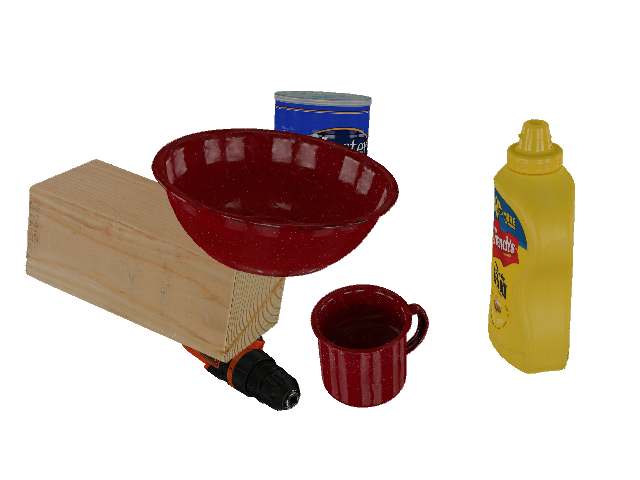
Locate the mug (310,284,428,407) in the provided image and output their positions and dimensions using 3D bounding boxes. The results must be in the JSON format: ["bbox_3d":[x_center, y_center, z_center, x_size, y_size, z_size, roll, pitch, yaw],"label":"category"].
[{"bbox_3d":[0.050,0.097,1.005,0.117,0.081,0.093,-23,42,-21],"label":"mug"}]

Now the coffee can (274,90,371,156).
[{"bbox_3d":[-0.001,-0.085,1.137,0.103,0.140,0.103,3,12,-1],"label":"coffee can"}]

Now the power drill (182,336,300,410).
[{"bbox_3d":[-0.068,0.074,1.171,0.185,0.188,0.057,27,10,39],"label":"power drill"}]

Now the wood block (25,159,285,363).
[{"bbox_3d":[-0.139,0.013,0.905,0.206,0.090,0.090,21,28,21],"label":"wood block"}]

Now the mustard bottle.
[{"bbox_3d":[0.163,0.000,0.823,0.058,0.192,0.096,-5,26,-5],"label":"mustard bottle"}]

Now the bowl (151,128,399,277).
[{"bbox_3d":[-0.031,-0.021,0.705,0.162,0.055,0.162,6,25,-3],"label":"bowl"}]
